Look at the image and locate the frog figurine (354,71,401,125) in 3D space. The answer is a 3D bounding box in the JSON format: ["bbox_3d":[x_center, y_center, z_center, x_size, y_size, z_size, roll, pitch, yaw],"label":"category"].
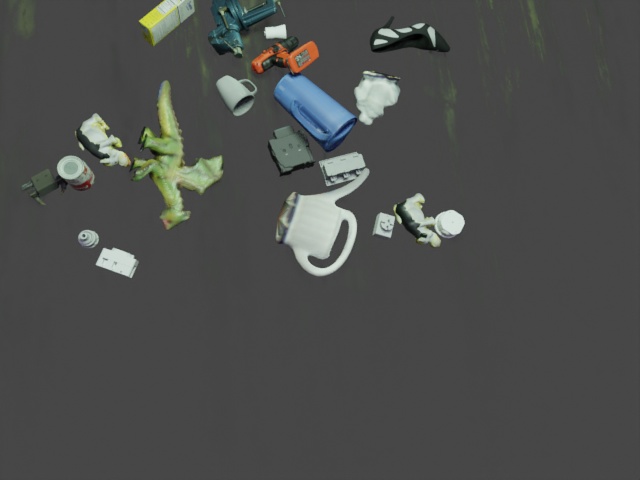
[{"bbox_3d":[0.172,-0.435,1.594,0.137,0.125,0.157,5,113,-17],"label":"frog figurine"}]

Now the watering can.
[{"bbox_3d":[0.004,-0.074,1.461,0.224,0.103,0.352,20,75,-5],"label":"watering can"}]

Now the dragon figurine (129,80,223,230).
[{"bbox_3d":[-0.390,-0.231,1.450,0.241,0.121,0.415,20,76,-23],"label":"dragon figurine"}]
